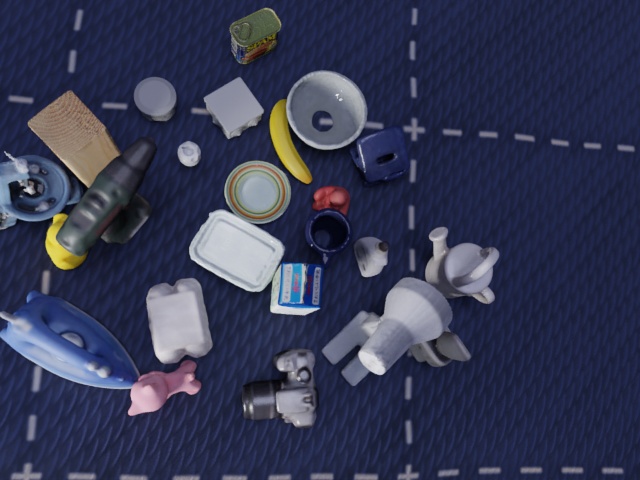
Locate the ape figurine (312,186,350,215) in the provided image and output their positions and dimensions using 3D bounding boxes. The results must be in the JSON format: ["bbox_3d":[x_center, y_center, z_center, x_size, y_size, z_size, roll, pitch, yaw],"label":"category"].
[{"bbox_3d":[0.030,-0.079,1.145,0.076,0.092,0.078,-27,85,-13],"label":"ape figurine"}]

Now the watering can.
[{"bbox_3d":[0.276,0.053,1.111,0.173,0.194,0.101,27,77,-4],"label":"watering can"}]

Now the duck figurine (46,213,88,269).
[{"bbox_3d":[-0.469,0.000,1.050,0.077,0.086,0.104,-4,81,-10],"label":"duck figurine"}]

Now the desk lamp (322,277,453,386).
[{"bbox_3d":[0.123,0.175,1.054,0.203,0.213,0.118,-43,89,-13],"label":"desk lamp"}]

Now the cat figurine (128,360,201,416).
[{"bbox_3d":[-0.279,0.263,1.020,0.128,0.117,0.067,-19,84,-12],"label":"cat figurine"}]

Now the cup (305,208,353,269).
[{"bbox_3d":[0.010,0.004,1.126,0.092,0.095,0.118,7,79,-8],"label":"cup"}]

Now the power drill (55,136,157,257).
[{"bbox_3d":[-0.361,-0.067,1.017,0.075,0.208,0.230,36,77,-1],"label":"power drill"}]

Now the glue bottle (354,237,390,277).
[{"bbox_3d":[0.105,0.025,1.098,0.037,0.173,0.078,-14,83,-11],"label":"glue bottle"}]

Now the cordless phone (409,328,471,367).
[{"bbox_3d":[0.221,0.169,1.086,0.094,0.185,0.147,-36,88,-13],"label":"cordless phone"}]

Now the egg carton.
[{"bbox_3d":[-0.263,0.150,1.067,0.107,0.069,0.150,-12,83,-11],"label":"egg carton"}]

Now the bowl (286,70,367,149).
[{"bbox_3d":[0.010,-0.257,1.181,0.167,0.074,0.167,2,80,-9],"label":"bowl"}]

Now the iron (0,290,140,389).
[{"bbox_3d":[-0.429,0.190,0.996,0.258,0.141,0.119,31,77,-3],"label":"iron"}]

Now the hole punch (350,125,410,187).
[{"bbox_3d":[0.130,-0.172,1.178,0.109,0.091,0.101,-21,84,-12],"label":"hole punch"}]

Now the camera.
[{"bbox_3d":[-0.075,0.278,1.061,0.137,0.100,0.143,-2,81,-10],"label":"camera"}]

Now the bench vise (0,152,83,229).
[{"bbox_3d":[-0.532,-0.075,0.984,0.207,0.219,0.121,-34,87,-13],"label":"bench vise"}]
